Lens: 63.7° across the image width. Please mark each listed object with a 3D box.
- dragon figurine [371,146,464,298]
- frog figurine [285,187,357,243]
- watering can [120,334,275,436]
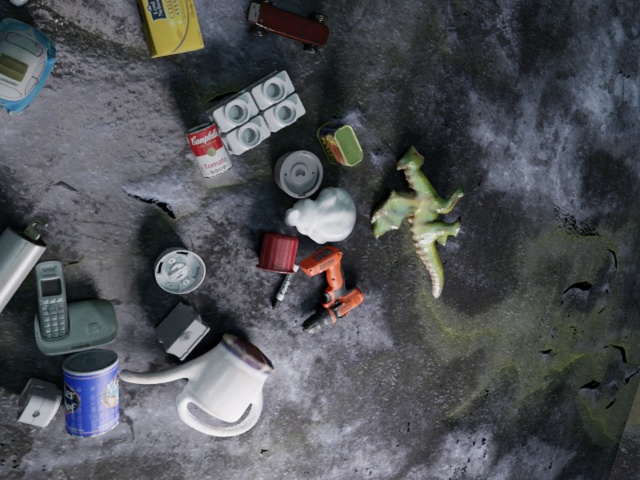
[{"bbox_3d":[0.248,-0.043,1.375,0.243,0.123,0.408,5,97,-12],"label":"dragon figurine"},{"bbox_3d":[0.004,-0.061,1.210,0.159,0.125,0.135,3,120,-41],"label":"frog figurine"},{"bbox_3d":[-0.247,0.309,1.157,0.343,0.105,0.226,42,79,-29],"label":"watering can"}]
